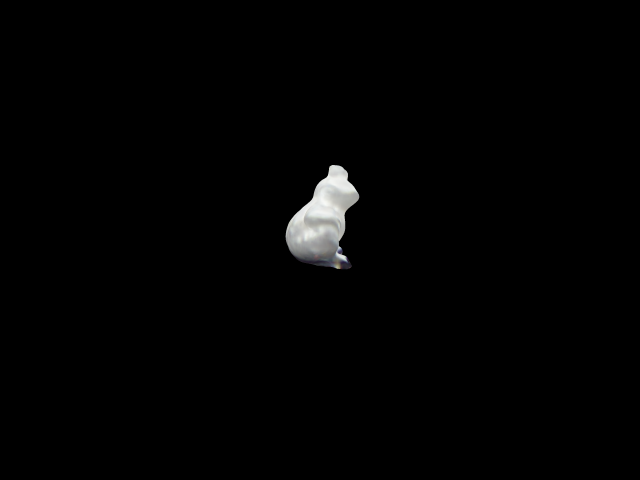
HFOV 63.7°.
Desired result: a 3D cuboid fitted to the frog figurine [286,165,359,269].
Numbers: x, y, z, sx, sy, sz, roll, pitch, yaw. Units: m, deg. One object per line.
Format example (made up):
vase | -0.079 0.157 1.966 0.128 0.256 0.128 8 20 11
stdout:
frog figurine | 0.003 -0.043 0.850 0.122 0.158 0.139 2 13 7
